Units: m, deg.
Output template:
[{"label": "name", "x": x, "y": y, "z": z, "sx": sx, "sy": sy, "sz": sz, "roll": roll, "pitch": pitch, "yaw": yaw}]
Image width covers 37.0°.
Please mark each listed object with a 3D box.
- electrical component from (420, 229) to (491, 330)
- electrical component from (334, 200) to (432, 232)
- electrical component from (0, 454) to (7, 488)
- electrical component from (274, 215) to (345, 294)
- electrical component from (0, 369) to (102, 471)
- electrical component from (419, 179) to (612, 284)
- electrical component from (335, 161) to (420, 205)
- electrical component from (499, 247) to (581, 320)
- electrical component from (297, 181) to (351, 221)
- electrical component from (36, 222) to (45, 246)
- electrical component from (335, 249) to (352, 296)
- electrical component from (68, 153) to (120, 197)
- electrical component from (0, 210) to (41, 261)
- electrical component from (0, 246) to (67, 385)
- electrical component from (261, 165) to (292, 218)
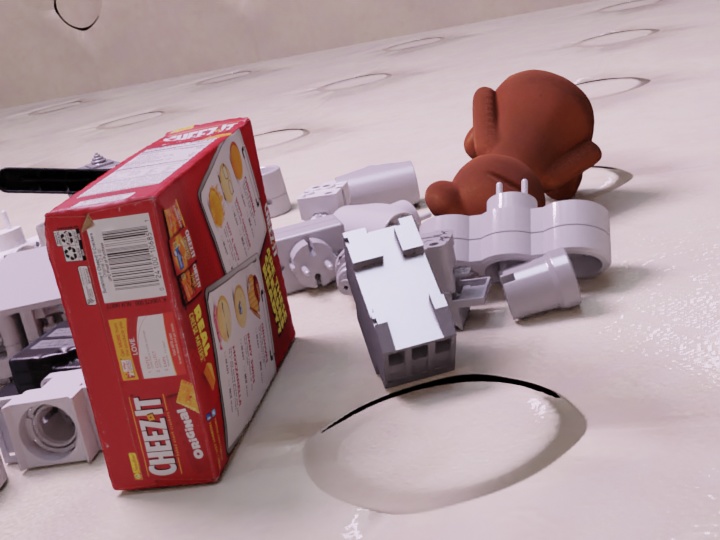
[{"label": "electrical component", "x": 0.046, "y": 0.007, "z": 0.735, "sx": 0.081, "sy": 0.063, "sz": 0.042, "roll": -7, "pitch": 19, "yaw": 15}, {"label": "electrical component", "x": 0.026, "y": -0.037, "z": 0.925, "sx": 0.079, "sy": 0.043, "sz": 0.077, "roll": -23, "pitch": 21, "yaw": -33}, {"label": "electrical component", "x": -0.283, "y": 0.102, "z": 0.638, "sx": 0.138, "sy": 0.073, "sz": 0.052, "roll": -7, "pitch": 17, "yaw": 16}, {"label": "electrical component", "x": -0.040, "y": -0.008, "z": 0.872, "sx": 0.066, "sy": 0.047, "sz": 0.076, "roll": -15, "pitch": 17, "yaw": -9}, {"label": "electrical component", "x": -0.182, "y": 0.089, "z": 0.665, "sx": 0.081, "sy": 0.042, "sz": 0.064, "roll": -9, "pitch": 13, "yaw": 10}, {"label": "electrical component", "x": 0.110, "y": -0.032, "z": 0.776, "sx": 0.138, "sy": 0.073, "sz": 0.052, "roll": -6, "pitch": -26, "yaw": 20}, {"label": "electrical component", "x": 0.015, "y": -0.083, "z": 1.080, "sx": 0.077, "sy": 0.044, "sz": 0.079, "roll": -13, "pitch": 17, "yaw": -3}, {"label": "electrical component", "x": 0.119, "y": 0.010, "z": 0.716, "sx": 0.046, "sy": 0.040, "sz": 0.040, "roll": -17, "pitch": 16, "yaw": 5}, {"label": "electrical component", "x": -0.028, "y": -0.046, "z": 0.969, "sx": 0.048, "sy": 0.055, "sz": 0.066, "roll": -7, "pitch": 17, "yaw": 16}, {"label": "electrical component", "x": -0.279, "y": -0.028, "z": 1.077, "sx": 0.061, "sy": 0.061, "sz": 0.096, "roll": -3, "pitch": 19, "yaw": 27}, {"label": "electrical component", "x": 0.000, "y": 0.000, "z": 0.829, "sx": 0.040, "sy": 0.040, "sz": 0.078, "roll": -6, "pitch": 18, "yaw": 18}, {"label": "electrical component", "x": -0.290, "y": -0.082, "z": 1.200, "sx": 0.061, "sy": 0.096, "sz": 0.062, "roll": -21, "pitch": 19, "yaw": -25}, {"label": "electrical component", "x": -0.347, "y": -0.019, "z": 1.065, "sx": 0.044, "sy": 0.079, "sz": 0.077, "roll": -6, "pitch": 17, "yaw": 36}, {"label": "electrical component", "x": -0.250, "y": 0.029, "z": 0.874, "sx": 0.105, "sy": 0.060, "sz": 0.186, "roll": -12, "pitch": 17, "yaw": 1}, {"label": "electrical component", "x": -0.106, "y": -0.084, "z": 1.164, "sx": 0.055, "sy": 0.047, "sz": 0.055, "roll": -11, "pitch": 17, "yaw": 3}]
